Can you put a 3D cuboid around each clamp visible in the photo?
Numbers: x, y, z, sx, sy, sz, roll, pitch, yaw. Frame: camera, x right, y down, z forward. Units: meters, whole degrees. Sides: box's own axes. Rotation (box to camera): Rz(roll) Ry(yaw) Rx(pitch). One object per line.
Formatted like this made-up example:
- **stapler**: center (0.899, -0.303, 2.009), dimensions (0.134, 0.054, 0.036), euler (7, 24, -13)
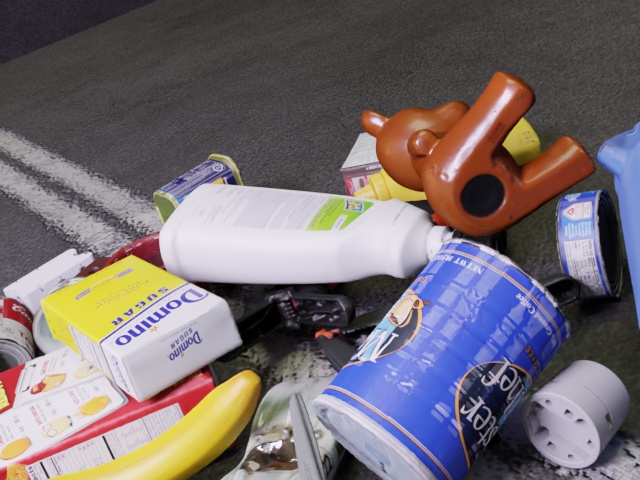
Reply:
- **clamp**: center (-0.020, 0.059, 0.905), dimensions (0.120, 0.039, 0.171), euler (-10, 11, 11)
- **clamp**: center (0.089, 0.078, 0.820), dimensions (0.210, 0.036, 0.164), euler (4, 41, 46)

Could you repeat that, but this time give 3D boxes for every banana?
- **banana**: center (-0.119, 0.152, 0.742), dimensions (0.198, 0.069, 0.037), euler (-27, 56, 5)

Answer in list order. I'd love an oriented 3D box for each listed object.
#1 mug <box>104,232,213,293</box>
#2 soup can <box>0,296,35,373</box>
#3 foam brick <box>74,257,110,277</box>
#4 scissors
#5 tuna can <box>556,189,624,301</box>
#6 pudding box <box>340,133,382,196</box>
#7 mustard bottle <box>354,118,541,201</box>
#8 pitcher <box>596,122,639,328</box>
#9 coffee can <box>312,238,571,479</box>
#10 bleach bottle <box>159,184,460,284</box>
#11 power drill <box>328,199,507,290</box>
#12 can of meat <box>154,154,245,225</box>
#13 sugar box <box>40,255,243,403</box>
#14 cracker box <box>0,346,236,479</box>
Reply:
- **mug**: center (-0.150, 0.042, 1.030), dimensions (0.093, 0.081, 0.117), euler (-21, 23, -5)
- **soup can**: center (-0.310, 0.105, 1.030), dimensions (0.068, 0.068, 0.102), euler (-22, 24, -7)
- **foam brick**: center (-0.206, 0.051, 1.090), dimensions (0.078, 0.051, 0.052), euler (-2, 28, 33)
- **scissors**: center (-0.014, 0.178, 0.616), dimensions (0.096, 0.016, 0.202), euler (-24, 46, -12)
- **tuna can**: center (0.212, 0.004, 0.837), dimensions (0.034, 0.086, 0.086), euler (-8, 25, 26)
- **pudding box**: center (0.079, -0.094, 1.216), dimensions (0.090, 0.039, 0.113), euler (-10, 23, 20)
- **mustard bottle**: center (0.127, -0.072, 1.105), dimensions (0.191, 0.058, 0.096), euler (-19, 30, -2)
- **pitcher**: center (0.286, 0.007, 0.743), dimensions (0.149, 0.145, 0.242), euler (-22, 24, 25)
- **coffee can**: center (0.078, 0.084, 0.681), dimensions (0.140, 0.102, 0.103), euler (-49, 33, -17)
- **bleach bottle**: center (-0.006, 0.001, 0.916), dimensions (0.251, 0.068, 0.102), euler (5, 38, 25)
- **power drill**: center (0.080, 0.000, 0.988), dimensions (0.188, 0.057, 0.184), euler (-11, 24, 12)
- **can of meat**: center (-0.121, -0.027, 1.141), dimensions (0.083, 0.102, 0.058), euler (-34, 29, -28)
- **sugar box**: center (-0.145, 0.063, 0.839), dimensions (0.093, 0.048, 0.176), euler (-29, 23, -26)
- **cracker box**: center (-0.184, 0.143, 0.848), dimensions (0.213, 0.072, 0.164), euler (-23, 23, -7)
